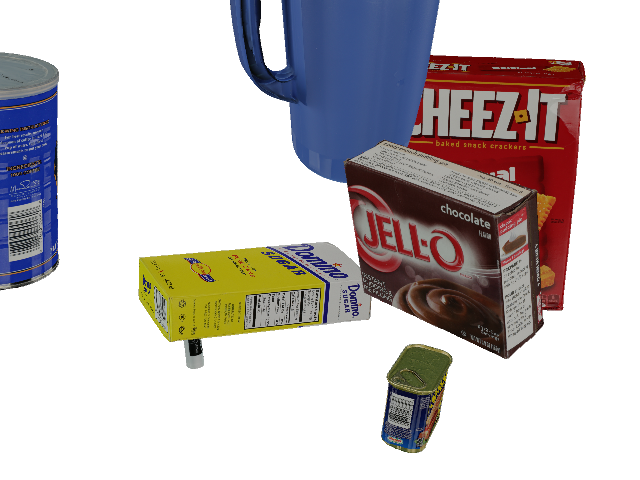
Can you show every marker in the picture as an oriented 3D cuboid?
[{"bbox_3d":[-0.136,0.076,1.109,0.020,0.121,0.020,-3,21,1],"label":"marker"}]

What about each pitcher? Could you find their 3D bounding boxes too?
[{"bbox_3d":[0.020,-0.162,0.854,0.149,0.243,0.145,14,47,12],"label":"pitcher"}]

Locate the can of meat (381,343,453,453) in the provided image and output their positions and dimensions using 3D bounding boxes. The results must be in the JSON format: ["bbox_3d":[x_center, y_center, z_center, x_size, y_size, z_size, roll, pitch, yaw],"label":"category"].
[{"bbox_3d":[0.107,0.178,1.206,0.057,0.084,0.102,14,25,16],"label":"can of meat"}]

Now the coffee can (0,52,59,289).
[{"bbox_3d":[-0.232,-0.050,0.733,0.103,0.140,0.103,5,22,-2],"label":"coffee can"}]

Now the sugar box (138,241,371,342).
[{"bbox_3d":[-0.055,0.039,0.889,0.176,0.048,0.093,-8,23,-23],"label":"sugar box"}]

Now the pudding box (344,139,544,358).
[{"bbox_3d":[0.067,0.002,0.586,0.039,0.090,0.114,-34,38,-32],"label":"pudding box"}]

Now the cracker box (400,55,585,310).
[{"bbox_3d":[0.138,-0.048,0.931,0.164,0.214,0.072,3,23,8],"label":"cracker box"}]
